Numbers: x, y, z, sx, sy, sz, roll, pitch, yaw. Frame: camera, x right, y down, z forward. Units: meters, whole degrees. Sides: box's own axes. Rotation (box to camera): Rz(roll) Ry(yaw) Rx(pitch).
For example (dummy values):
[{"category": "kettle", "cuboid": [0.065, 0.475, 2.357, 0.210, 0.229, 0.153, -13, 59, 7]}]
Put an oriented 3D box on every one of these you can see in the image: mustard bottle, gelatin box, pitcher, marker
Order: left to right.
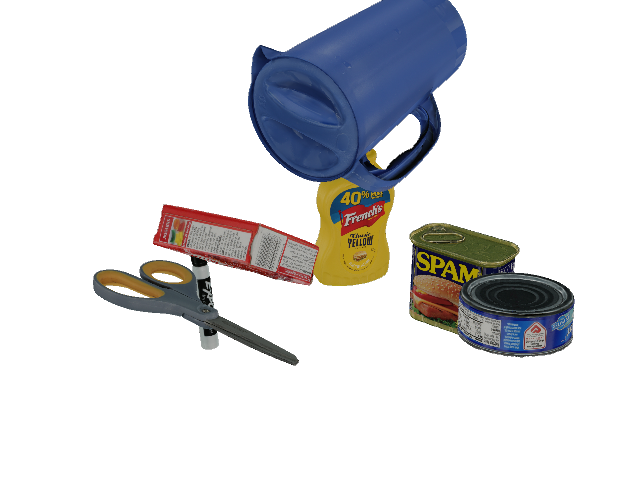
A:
[{"category": "marker", "cuboid": [-0.122, 0.055, 1.112, 0.020, 0.121, 0.020, -4, 19, 1]}, {"category": "gelatin box", "cuboid": [-0.052, 0.004, 0.690, 0.073, 0.030, 0.089, 12, -4, 27]}, {"category": "mustard bottle", "cuboid": [0.042, -0.040, 1.303, 0.096, 0.192, 0.058, -7, 30, -19]}, {"category": "pitcher", "cuboid": [0.055, -0.162, 1.094, 0.145, 0.149, 0.242, 13, 38, 35]}]

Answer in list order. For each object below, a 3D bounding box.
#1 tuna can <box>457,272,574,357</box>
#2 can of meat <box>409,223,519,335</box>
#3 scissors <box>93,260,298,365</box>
[{"category": "tuna can", "cuboid": [0.145, 0.054, 0.795, 0.086, 0.034, 0.086, -1, 19, 0]}, {"category": "can of meat", "cuboid": [0.133, 0.039, 1.010, 0.102, 0.084, 0.057, 18, 29, 35]}, {"category": "scissors", "cuboid": [-0.093, 0.054, 0.888, 0.202, 0.016, 0.096, 16, 23, 18]}]
